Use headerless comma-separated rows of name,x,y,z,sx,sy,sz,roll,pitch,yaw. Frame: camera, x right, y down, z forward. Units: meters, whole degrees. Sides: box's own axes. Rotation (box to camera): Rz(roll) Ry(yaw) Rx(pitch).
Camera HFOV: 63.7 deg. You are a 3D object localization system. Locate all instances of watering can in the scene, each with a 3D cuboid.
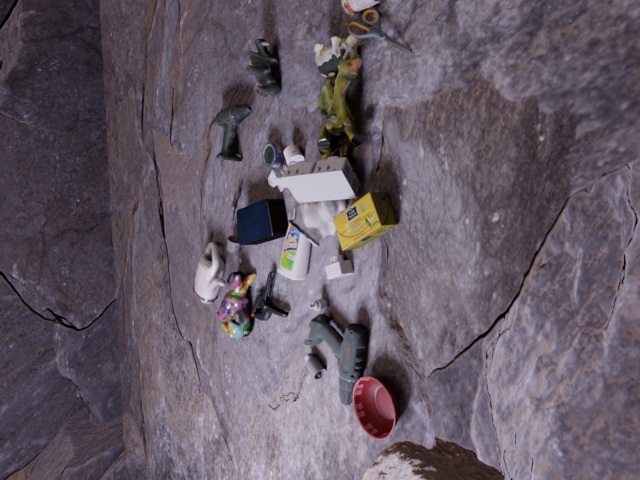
watering can,-0.426,0.152,2.014,0.104,0.221,0.354,8,24,-22

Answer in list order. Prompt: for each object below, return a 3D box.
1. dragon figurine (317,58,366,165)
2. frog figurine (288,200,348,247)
dragon figurine,0.033,-0.331,1.454,0.122,0.248,0.401,6,-37,-19
frog figurine,0.005,-0.075,1.493,0.138,0.159,0.122,44,3,15
